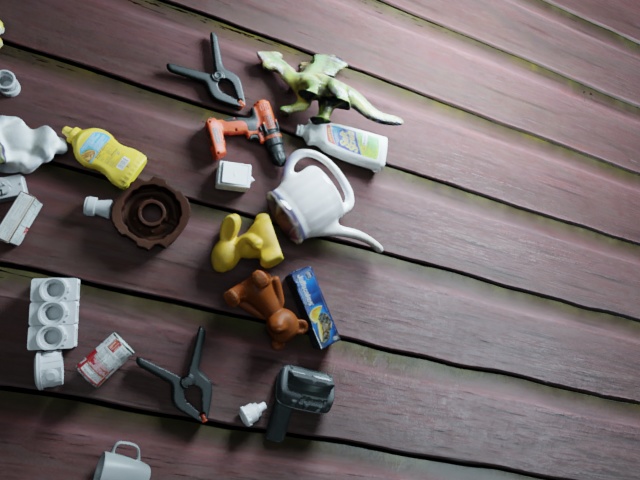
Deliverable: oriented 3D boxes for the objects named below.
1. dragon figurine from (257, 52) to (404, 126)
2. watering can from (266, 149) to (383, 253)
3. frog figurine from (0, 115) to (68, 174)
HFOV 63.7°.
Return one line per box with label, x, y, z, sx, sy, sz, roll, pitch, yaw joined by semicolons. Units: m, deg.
dragon figurine;0.027;-0.424;1.379;0.410;0.248;0.119;12;-34;-7
watering can;0.004;-0.067;1.327;0.226;0.347;0.103;-34;1;-19
frog figurine;-0.665;-0.216;1.159;0.121;0.139;0.160;-45;-17;30
